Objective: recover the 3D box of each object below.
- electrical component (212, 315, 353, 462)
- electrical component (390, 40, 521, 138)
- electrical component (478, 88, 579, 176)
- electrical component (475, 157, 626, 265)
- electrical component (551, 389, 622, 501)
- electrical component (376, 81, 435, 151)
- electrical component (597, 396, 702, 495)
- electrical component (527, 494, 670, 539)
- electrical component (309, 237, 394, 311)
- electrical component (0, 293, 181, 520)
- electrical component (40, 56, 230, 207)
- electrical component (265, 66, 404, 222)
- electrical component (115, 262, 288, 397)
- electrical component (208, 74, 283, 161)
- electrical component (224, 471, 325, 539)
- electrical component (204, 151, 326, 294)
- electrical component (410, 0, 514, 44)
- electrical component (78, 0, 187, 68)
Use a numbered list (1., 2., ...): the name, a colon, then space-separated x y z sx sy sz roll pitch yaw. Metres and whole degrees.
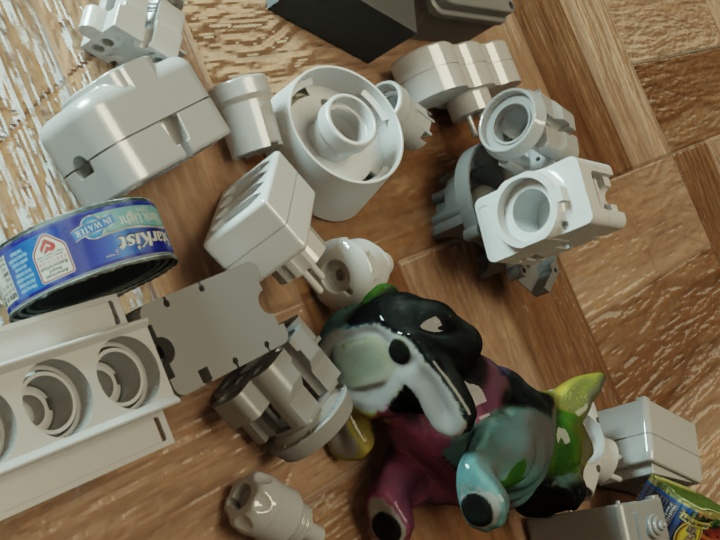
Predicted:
1. electrical component: -0.041 0.072 0.618 0.057 0.058 0.078 51 41 -14
2. electrical component: 0.086 -0.142 0.876 0.138 0.052 0.073 -17 84 -51
3. electrical component: 0.128 -0.104 0.823 0.057 0.058 0.078 23 54 -44
4. electrical component: 0.133 -0.041 0.768 0.056 0.089 0.050 4 68 -48
5. electrical component: 0.172 0.140 0.827 0.079 0.044 0.077 24 53 -22
6. electrical component: 0.029 -0.114 0.808 0.046 0.040 0.040 28 52 -44
7. electrical component: 0.237 0.152 0.888 0.096 0.062 0.061 27 52 -38
8. electrical component: 0.179 0.198 0.770 0.062 0.096 0.061 6 69 -47
9. electrical component: 0.000 0.000 0.713 0.062 0.048 0.048 -15 83 -58
10. electrical component: -0.153 0.065 0.489 0.121 0.063 0.078 -19 86 -51
11. electrical component: -0.127 -0.080 0.601 0.059 0.054 0.095 59 39 -8
12. electrical component: -0.020 -0.088 0.737 0.099 0.064 0.099 15 60 -28
13. electrical component: -0.093 0.037 0.577 0.089 0.056 0.050 -26 91 -51
14. electrical component: -0.072 -0.097 0.685 0.040 0.040 0.046 -19 91 -51
15. electrical component: -0.044 0.138 0.599 0.061 0.035 0.035 37 47 -34
16. electrical component: -0.046 -0.017 0.643 0.075 0.047 0.083 49 18 -19
17. electrical component: 0.071 -0.239 0.905 0.113 0.057 0.078 -9 78 -50
18. electrical component: -0.132 -0.151 0.640 0.066 0.048 0.055 27 60 -37
